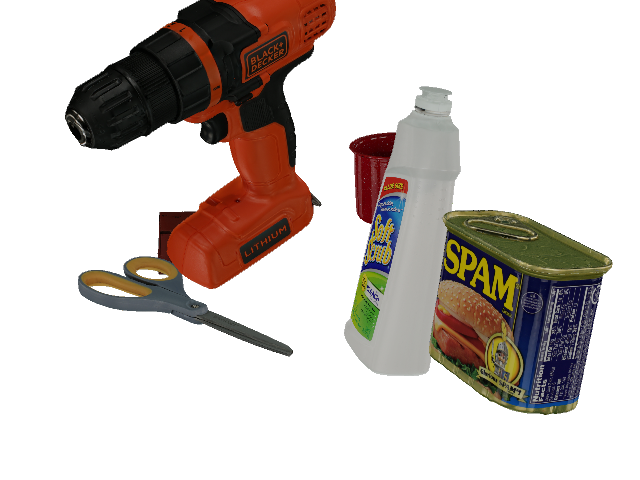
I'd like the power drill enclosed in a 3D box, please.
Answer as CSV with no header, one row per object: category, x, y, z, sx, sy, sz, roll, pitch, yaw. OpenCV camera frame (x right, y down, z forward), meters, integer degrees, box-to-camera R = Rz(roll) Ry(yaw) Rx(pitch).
power drill,-0.065,-0.058,0.658,0.184,0.188,0.057,-34,57,-28

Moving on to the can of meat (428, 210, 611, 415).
can of meat,0.105,0.037,0.587,0.057,0.084,0.102,-2,19,-26

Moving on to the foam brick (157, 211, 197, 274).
foam brick,-0.134,0.002,1.141,0.078,0.051,0.053,0,25,-10

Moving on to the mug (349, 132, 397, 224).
mug,0.088,-0.068,1.164,0.117,0.081,0.093,-20,28,-37

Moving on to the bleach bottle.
bleach bottle,0.078,-0.012,0.946,0.068,0.251,0.103,3,19,-16

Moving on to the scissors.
scissors,-0.102,0.050,0.884,0.202,0.016,0.096,13,25,15
